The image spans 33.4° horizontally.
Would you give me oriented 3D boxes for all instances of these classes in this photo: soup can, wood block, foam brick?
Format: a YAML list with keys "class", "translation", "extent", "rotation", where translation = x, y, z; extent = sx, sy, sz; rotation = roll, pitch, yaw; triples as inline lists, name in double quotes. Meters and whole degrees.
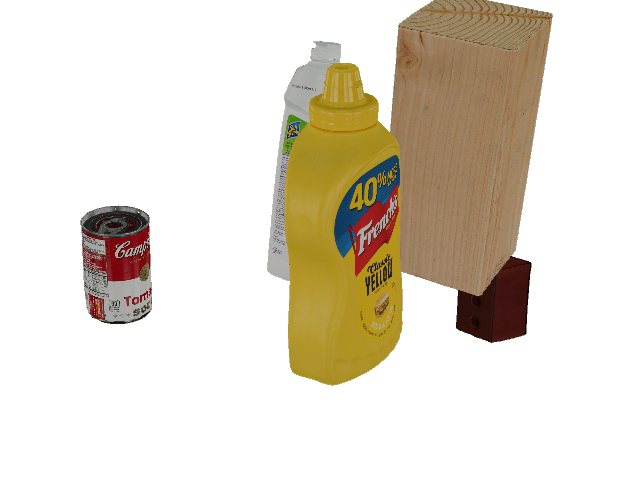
- class: "soup can"
  translation: [-0.205, 0.025, 1.078]
  extent: [0.068, 0.102, 0.068]
  rotation: [2, 26, -1]
- class: "wood block"
  translation: [0.110, -0.074, 0.831]
  extent: [0.091, 0.206, 0.090]
  rotation: [18, 35, 23]
- class: "foam brick"
  translation: [0.172, 0.056, 1.064]
  extent: [0.051, 0.078, 0.053]
  rotation: [-12, 19, -36]

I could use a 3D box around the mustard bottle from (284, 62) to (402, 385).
- class: "mustard bottle"
  translation: [0.015, -0.014, 0.656]
  extent: [0.058, 0.192, 0.096]
  rotation: [14, 30, 31]

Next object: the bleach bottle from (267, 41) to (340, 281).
- class: "bleach bottle"
  translation: [0.002, -0.080, 1.120]
  extent: [0.103, 0.251, 0.067]
  rotation: [15, 16, 34]
